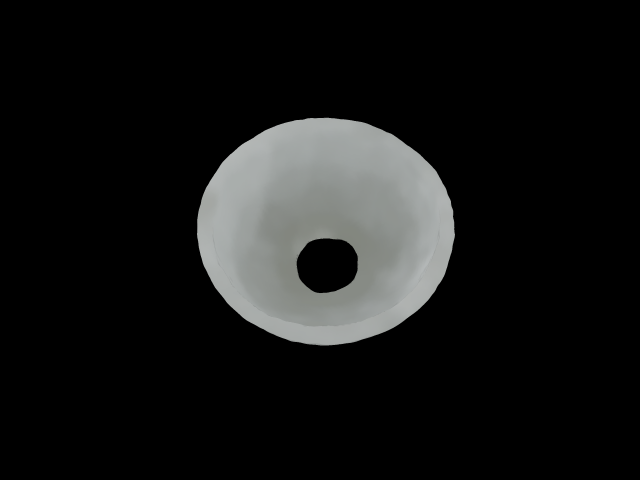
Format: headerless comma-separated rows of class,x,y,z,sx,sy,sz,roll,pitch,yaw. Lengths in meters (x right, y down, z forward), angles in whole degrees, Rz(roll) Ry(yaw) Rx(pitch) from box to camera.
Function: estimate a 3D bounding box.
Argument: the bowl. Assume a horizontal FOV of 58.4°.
bowl,0.004,0.001,0.400,0.167,0.075,0.167,0,63,0
